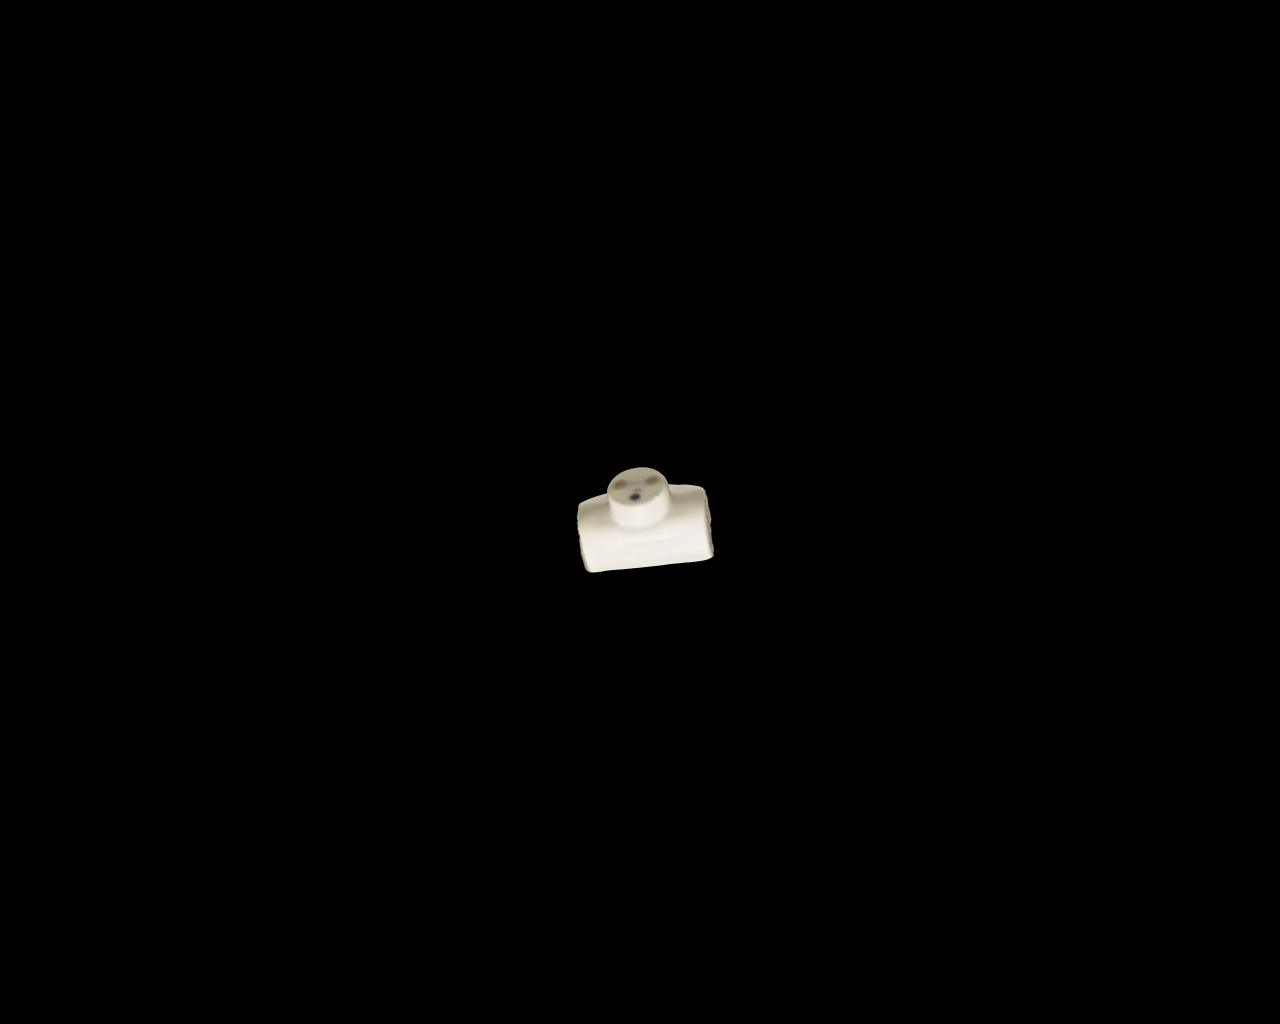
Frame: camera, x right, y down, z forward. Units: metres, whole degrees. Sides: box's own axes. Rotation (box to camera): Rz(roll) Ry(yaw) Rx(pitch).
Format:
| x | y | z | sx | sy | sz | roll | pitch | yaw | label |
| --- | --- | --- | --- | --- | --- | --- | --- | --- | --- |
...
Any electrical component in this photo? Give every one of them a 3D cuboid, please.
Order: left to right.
| x | y | z | sx | sy | sz | roll | pitch | yaw | label |
| --- | --- | --- | --- | --- | --- | --- | --- | --- | --- |
| 0.001 | -0.003 | 0.650 | 0.077 | 0.079 | 0.043 | -7 | 40 | 6 | electrical component |
